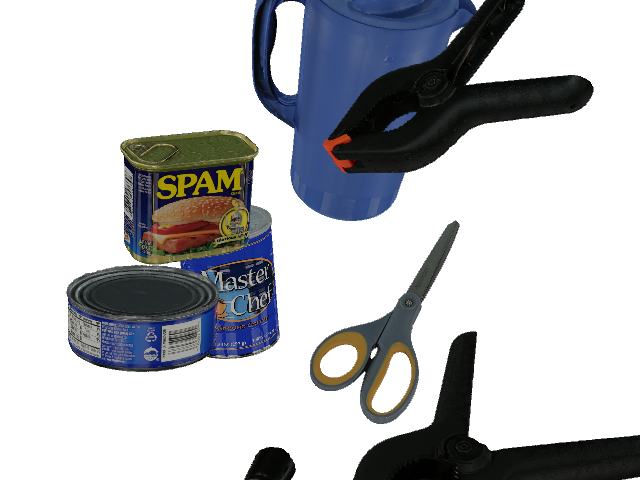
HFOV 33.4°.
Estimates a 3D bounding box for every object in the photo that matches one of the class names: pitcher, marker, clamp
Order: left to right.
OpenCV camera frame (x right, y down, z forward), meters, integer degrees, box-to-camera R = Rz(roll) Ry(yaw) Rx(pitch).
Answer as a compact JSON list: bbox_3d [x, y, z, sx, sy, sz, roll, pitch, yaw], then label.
[{"bbox_3d":[-0.036,0.119,0.420,0.020,0.020,0.121,0,23,19],"label":"marker"},{"bbox_3d":[0.028,-0.137,0.967,0.149,0.243,0.144,39,51,25],"label":"pitcher"},{"bbox_3d":[0.086,-0.088,0.686,0.039,0.171,0.120,48,7,-41],"label":"clamp"},{"bbox_3d":[0.084,0.132,0.656,0.209,0.036,0.165,-24,37,-28],"label":"clamp"}]

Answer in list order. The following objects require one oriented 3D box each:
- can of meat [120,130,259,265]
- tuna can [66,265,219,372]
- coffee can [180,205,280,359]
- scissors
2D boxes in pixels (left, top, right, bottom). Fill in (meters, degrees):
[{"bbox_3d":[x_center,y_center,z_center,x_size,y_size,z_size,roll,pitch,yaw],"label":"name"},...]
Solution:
[{"bbox_3d":[-0.102,-0.034,0.824,0.101,0.084,0.057,-8,29,-26],"label":"can of meat"},{"bbox_3d":[-0.101,0.043,0.609,0.086,0.034,0.086,3,17,-1],"label":"tuna can"},{"bbox_3d":[-0.099,0.043,1.157,0.103,0.140,0.103,-3,22,1],"label":"coffee can"},{"bbox_3d":[0.052,0.057,0.877,0.096,0.201,0.016,8,-36,11],"label":"scissors"}]
